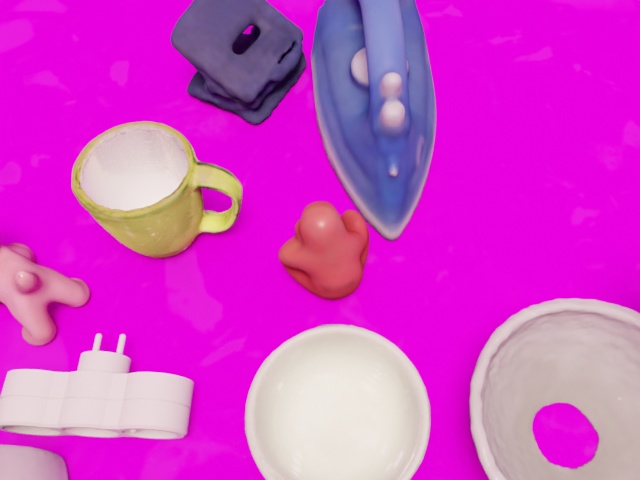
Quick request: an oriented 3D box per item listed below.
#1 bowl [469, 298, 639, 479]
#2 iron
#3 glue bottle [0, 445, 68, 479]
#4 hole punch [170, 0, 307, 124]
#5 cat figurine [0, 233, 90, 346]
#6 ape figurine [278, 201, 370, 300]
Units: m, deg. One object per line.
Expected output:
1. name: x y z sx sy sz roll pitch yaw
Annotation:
1. bowl: 0.179 0.129 0.392 0.167 0.075 0.167 -1 63 2
2. iron: 0.053 -0.144 0.500 0.118 0.141 0.258 -5 63 0
3. glue bottle: -0.222 0.145 0.341 0.078 0.173 0.037 -22 64 -9
4. hole punch: -0.073 -0.186 0.554 0.101 0.091 0.109 26 66 15
5. cat figurine: -0.260 0.015 0.441 0.127 0.118 0.067 25 66 14
6. ape figurine: 0.004 0.002 0.454 0.078 0.092 0.076 -10 63 -3
